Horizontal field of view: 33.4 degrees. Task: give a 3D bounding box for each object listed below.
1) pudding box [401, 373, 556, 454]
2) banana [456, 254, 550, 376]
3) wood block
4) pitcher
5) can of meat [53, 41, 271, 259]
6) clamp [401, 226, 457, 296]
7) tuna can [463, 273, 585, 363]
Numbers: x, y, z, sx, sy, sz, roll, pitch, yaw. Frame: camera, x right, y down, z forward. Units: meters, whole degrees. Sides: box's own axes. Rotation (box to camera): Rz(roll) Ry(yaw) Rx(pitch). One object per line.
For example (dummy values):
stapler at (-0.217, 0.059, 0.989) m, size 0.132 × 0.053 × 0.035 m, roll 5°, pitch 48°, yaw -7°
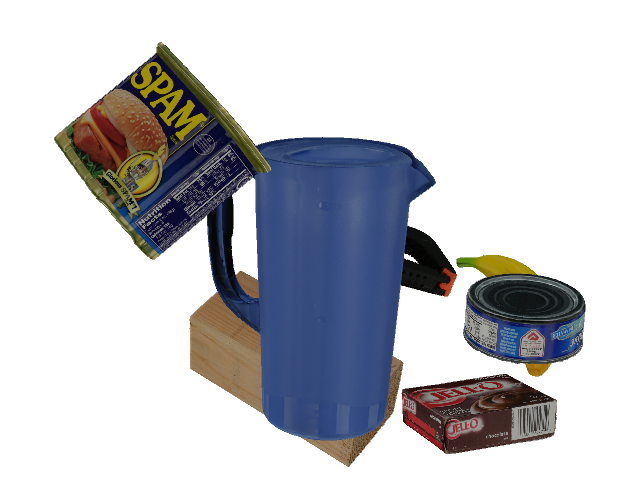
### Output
pudding box at (0.142, 0.154, 0.962) m, size 0.113 × 0.039 × 0.090 m, roll -3°, pitch 10°, yaw -20°
banana at (0.213, 0.069, 1.131) m, size 0.069 × 0.037 × 0.198 m, roll -28°, pitch 37°, yaw 0°
wood block at (-0.028, 0.130, 1.111) m, size 0.206 × 0.090 × 0.090 m, roll 28°, pitch 48°, yaw 22°
pitcher at (-0.004, 0.036, 0.895) m, size 0.144 × 0.243 × 0.149 m, roll -8°, pitch 18°, yaw -33°
can of meat at (-0.091, -0.051, 0.602) m, size 0.102 × 0.084 × 0.057 m, roll 48°, pitch -3°, yaw 39°
clamp at (0.061, 0.002, 1.245) m, size 0.210 × 0.036 × 0.164 m, roll 38°, pitch 43°, yaw 26°
tuna can at (0.147, 0.055, 0.769) m, size 0.086 × 0.034 × 0.086 m, roll 0°, pitch 22°, yaw 0°
